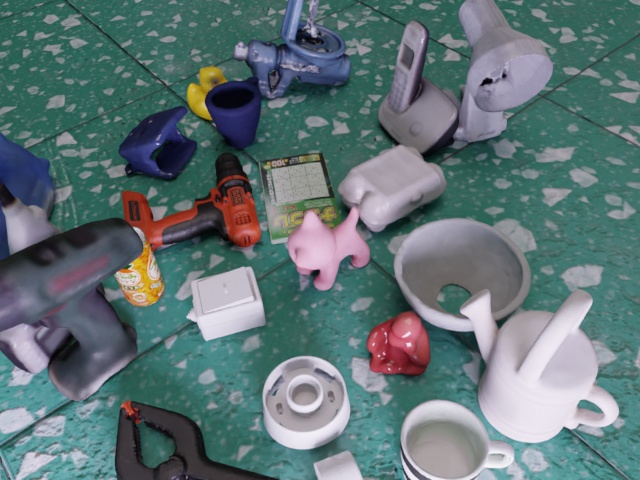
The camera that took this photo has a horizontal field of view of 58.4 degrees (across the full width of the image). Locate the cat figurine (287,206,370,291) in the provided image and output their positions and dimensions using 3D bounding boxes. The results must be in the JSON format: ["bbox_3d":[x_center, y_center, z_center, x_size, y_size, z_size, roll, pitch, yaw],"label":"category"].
[{"bbox_3d":[0.007,0.003,0.752,0.128,0.118,0.067,-34,56,-25],"label":"cat figurine"}]

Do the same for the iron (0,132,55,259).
[{"bbox_3d":[-0.468,-0.052,0.802,0.118,0.141,0.258,-5,49,-2],"label":"iron"}]

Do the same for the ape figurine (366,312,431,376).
[{"bbox_3d":[0.096,0.116,0.666,0.076,0.092,0.077,-35,56,-25],"label":"ape figurine"}]

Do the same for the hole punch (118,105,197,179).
[{"bbox_3d":[-0.268,-0.164,0.927,0.101,0.091,0.109,12,50,13],"label":"hole punch"}]

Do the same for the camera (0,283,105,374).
[{"bbox_3d":[-0.373,0.071,0.718,0.136,0.101,0.143,17,51,16],"label":"camera"}]

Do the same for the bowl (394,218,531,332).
[{"bbox_3d":[0.175,0.055,0.728,0.167,0.075,0.167,-1,49,1],"label":"bowl"}]

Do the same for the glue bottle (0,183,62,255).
[{"bbox_3d":[-0.374,-0.008,0.739,0.037,0.173,0.078,23,53,21],"label":"glue bottle"}]

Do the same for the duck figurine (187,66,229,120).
[{"bbox_3d":[-0.193,-0.269,1.020,0.104,0.086,0.077,18,52,17],"label":"duck figurine"}]

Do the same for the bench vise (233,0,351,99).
[{"bbox_3d":[-0.045,-0.357,1.003,0.208,0.220,0.121,-23,52,-17],"label":"bench vise"}]

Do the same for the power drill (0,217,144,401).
[{"bbox_3d":[-0.286,0.085,0.630,0.075,0.209,0.230,30,56,26],"label":"power drill"}]

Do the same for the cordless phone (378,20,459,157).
[{"bbox_3d":[0.162,-0.240,0.915,0.094,0.185,0.147,-25,52,-18],"label":"cordless phone"}]

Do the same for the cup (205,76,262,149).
[{"bbox_3d":[-0.133,-0.211,0.961,0.091,0.095,0.118,18,52,18],"label":"cup"}]

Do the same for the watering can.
[{"bbox_3d":[0.221,0.120,0.590,0.172,0.194,0.101,17,52,17],"label":"watering can"}]

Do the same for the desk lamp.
[{"bbox_3d":[0.261,-0.261,0.910,0.118,0.214,0.203,-12,49,-8],"label":"desk lamp"}]

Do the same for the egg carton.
[{"bbox_3d":[0.109,-0.078,0.851,0.150,0.069,0.107,-29,54,-22],"label":"egg carton"}]
